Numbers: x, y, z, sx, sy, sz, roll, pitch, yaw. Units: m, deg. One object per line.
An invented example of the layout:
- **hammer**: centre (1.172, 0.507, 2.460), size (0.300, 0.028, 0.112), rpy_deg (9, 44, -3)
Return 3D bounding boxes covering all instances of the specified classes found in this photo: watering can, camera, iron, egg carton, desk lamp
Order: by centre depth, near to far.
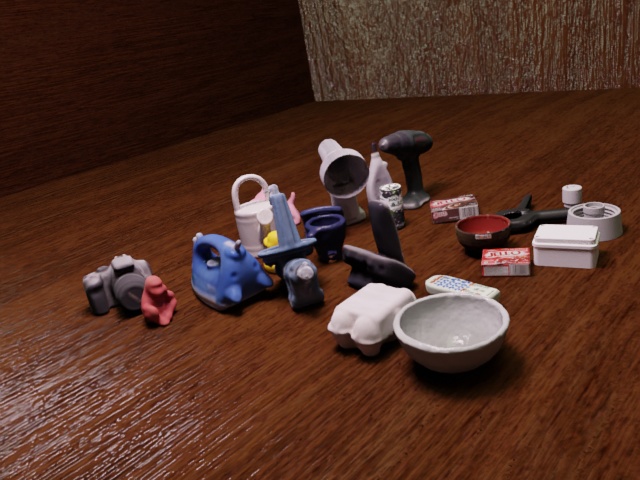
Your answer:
- **egg carton**: centre (0.091, 0.128, 0.944), size (0.107, 0.069, 0.151), rpy_deg (9, 28, 41)
- **iron**: centre (-0.214, 0.046, 1.192), size (0.119, 0.141, 0.257), rpy_deg (-26, 26, -35)
- **camera**: centre (-0.421, 0.097, 1.211), size (0.143, 0.101, 0.136), rpy_deg (-18, 22, -21)
- **watering can**: centre (-0.150, -0.062, 1.370), size (0.101, 0.194, 0.172), rpy_deg (-27, 27, -38)
- **desk lamp**: centre (0.050, -0.145, 1.470), size (0.118, 0.214, 0.203), rpy_deg (-14, 21, -10)

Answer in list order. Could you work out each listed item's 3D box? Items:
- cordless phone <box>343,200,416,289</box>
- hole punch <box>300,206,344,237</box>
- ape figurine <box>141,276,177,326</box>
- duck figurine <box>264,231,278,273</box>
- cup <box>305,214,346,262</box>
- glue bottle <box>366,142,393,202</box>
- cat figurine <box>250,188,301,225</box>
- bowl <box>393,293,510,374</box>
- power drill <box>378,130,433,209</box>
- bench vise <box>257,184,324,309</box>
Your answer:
- **cordless phone**: centre (0.104, 0.003, 1.099), size (0.094, 0.185, 0.147), rpy_deg (-25, 25, -34)
- **hole punch**: centre (0.006, -0.051, 1.418), size (0.108, 0.091, 0.101), rpy_deg (-8, 21, 5)
- **ape figurine**: centre (-0.323, 0.115, 1.132), size (0.075, 0.092, 0.078), rpy_deg (9, 28, 41)
- **duck figurine**: centre (-0.089, 0.023, 1.276), size (0.078, 0.086, 0.104), rpy_deg (-25, 26, -35)
- **cup**: centre (0.012, 0.005, 1.265), size (0.091, 0.095, 0.118), rpy_deg (3, 24, 30)
- **glue bottle**: centre (0.160, -0.185, 1.581), size (0.078, 0.173, 0.037), rpy_deg (-18, 22, -19)
- **cat figurine**: centre (-0.122, -0.094, 1.550), size (0.128, 0.118, 0.067), rpy_deg (-12, 21, -5)
- **bowl**: centre (0.194, 0.146, 0.843), size (0.167, 0.075, 0.167), rpy_deg (-9, 21, 4)
- **power drill**: centre (0.233, -0.193, 1.519), size (0.075, 0.209, 0.230), rpy_deg (6, 26, 35)
- **bench vise**: centre (-0.047, 0.007, 1.109), size (0.122, 0.220, 0.206), rpy_deg (-23, 24, -30)
